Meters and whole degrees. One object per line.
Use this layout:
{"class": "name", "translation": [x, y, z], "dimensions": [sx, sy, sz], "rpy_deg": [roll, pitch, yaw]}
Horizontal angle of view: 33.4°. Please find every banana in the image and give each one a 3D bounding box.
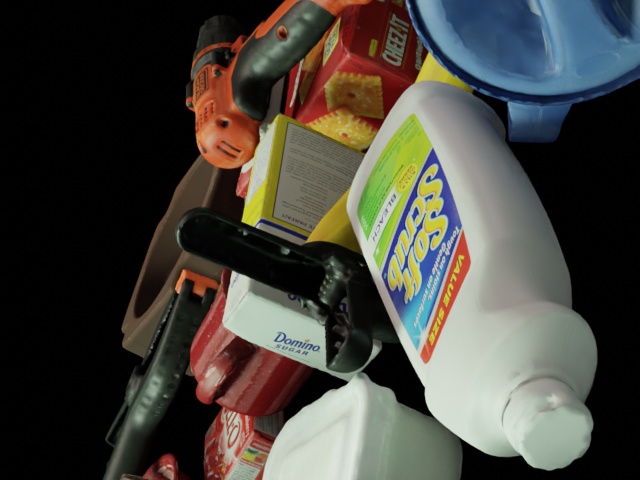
{"class": "banana", "translation": [0.051, -0.061, 0.664], "dimensions": [0.037, 0.069, 0.198], "rpy_deg": [24, 85, 42]}

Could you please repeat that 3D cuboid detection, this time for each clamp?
{"class": "clamp", "translation": [-0.001, 0.021, 0.573], "dimensions": [0.039, 0.120, 0.171], "rpy_deg": [-52, -15, 11]}
{"class": "clamp", "translation": [-0.131, 0.116, 0.822], "dimensions": [0.164, 0.036, 0.210], "rpy_deg": [-120, 52, -75]}

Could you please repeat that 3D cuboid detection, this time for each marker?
{"class": "marker", "translation": [-0.033, -0.126, 0.846], "dimensions": [0.020, 0.020, 0.121], "rpy_deg": [-49, 25, 43]}

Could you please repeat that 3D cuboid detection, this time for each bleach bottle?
{"class": "bleach bottle", "translation": [0.073, 0.012, 0.497], "dimensions": [0.103, 0.068, 0.251], "rpy_deg": [-60, 19, 19]}

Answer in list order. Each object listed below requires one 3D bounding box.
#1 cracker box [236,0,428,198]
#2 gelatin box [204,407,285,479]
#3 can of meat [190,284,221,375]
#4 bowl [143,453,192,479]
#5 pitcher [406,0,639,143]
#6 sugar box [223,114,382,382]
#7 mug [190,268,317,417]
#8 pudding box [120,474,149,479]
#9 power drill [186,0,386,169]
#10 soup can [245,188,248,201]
{"class": "cracker box", "translation": [0.014, -0.137, 0.874], "dimensions": [0.214, 0.072, 0.164], "rpy_deg": [-44, 26, 52]}
{"class": "gelatin box", "translation": [-0.055, 0.141, 0.758], "dimensions": [0.073, 0.030, 0.089], "rpy_deg": [-59, 18, 20]}
{"class": "can of meat", "translation": [-0.055, 0.061, 0.831], "dimensions": [0.084, 0.057, 0.102], "rpy_deg": [-55, 19, 22]}
{"class": "bowl", "translation": [-0.114, 0.237, 0.757], "dimensions": [0.162, 0.055, 0.162], "rpy_deg": [-56, 18, 29]}
{"class": "pitcher", "translation": [0.112, -0.174, 0.557], "dimensions": [0.149, 0.145, 0.242], "rpy_deg": [-40, 23, 30]}
{"class": "sugar box", "translation": [-0.005, 0.001, 0.696], "dimensions": [0.048, 0.093, 0.176], "rpy_deg": [-52, 20, 41]}
{"class": "mug", "translation": [-0.042, 0.069, 0.704], "dimensions": [0.117, 0.093, 0.082], "rpy_deg": [-44, -11, -51]}
{"class": "pudding box", "translation": [-0.084, 0.191, 0.629], "dimensions": [0.090, 0.113, 0.039], "rpy_deg": [-56, 20, 31]}
{"class": "power drill", "translation": [-0.031, -0.163, 0.794], "dimensions": [0.188, 0.057, 0.184], "rpy_deg": [-47, 32, 28]}
{"class": "soup can", "translation": [-0.022, -0.008, 0.807], "dimensions": [0.069, 0.068, 0.102], "rpy_deg": [-59, 18, 20]}
